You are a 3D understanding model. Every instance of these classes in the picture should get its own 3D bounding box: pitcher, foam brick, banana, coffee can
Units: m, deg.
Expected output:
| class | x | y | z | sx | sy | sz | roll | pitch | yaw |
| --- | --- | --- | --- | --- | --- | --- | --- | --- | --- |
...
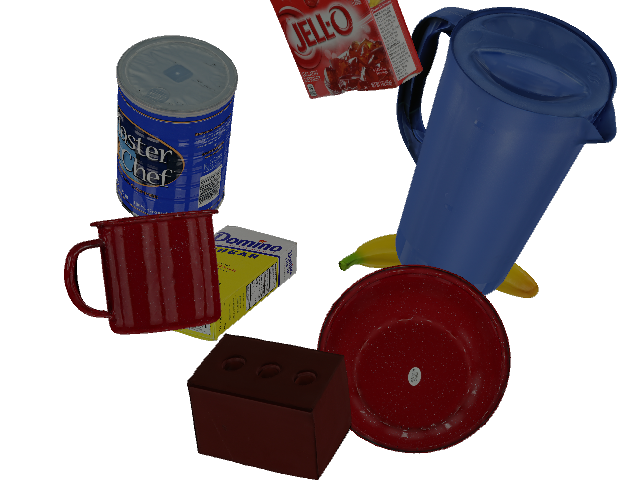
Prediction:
| class | x | y | z | sx | sy | sz | roll | pitch | yaw |
| --- | --- | --- | --- | --- | --- | --- | --- | --- | --- |
| pitcher | 0.134 | -0.070 | 0.902 | 0.145 | 0.149 | 0.243 | 6 | -43 | -9 |
| foam brick | -0.028 | 0.093 | 0.605 | 0.078 | 0.051 | 0.053 | 8 | 30 | 20 |
| banana | 0.121 | 0.024 | 1.079 | 0.198 | 0.037 | 0.069 | 6 | 43 | 12 |
| coffee can | -0.131 | -0.096 | 0.954 | 0.102 | 0.103 | 0.140 | 0 | -42 | -11 |

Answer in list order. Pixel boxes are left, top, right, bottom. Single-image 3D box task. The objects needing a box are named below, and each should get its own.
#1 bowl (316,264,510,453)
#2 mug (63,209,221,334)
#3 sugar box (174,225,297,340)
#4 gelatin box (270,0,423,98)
| class | x | y | z | sx | sy | sz | roll | pitch | yaw |
| --- | --- | --- | --- | --- | --- | --- | --- | --- | --- |
| bowl | 0.075 | 0.103 | 0.865 | 0.162 | 0.162 | 0.055 | 0 | 7 | 6 |
| mug | -0.126 | 0.024 | 0.766 | 0.117 | 0.081 | 0.093 | -7 | 1 | -32 |
| sugar box | -0.105 | 0.040 | 1.126 | 0.093 | 0.048 | 0.176 | 14 | 31 | 22 |
| gelatin box | 0.014 | -0.131 | 0.673 | 0.030 | 0.073 | 0.089 | -35 | 23 | -32 |
